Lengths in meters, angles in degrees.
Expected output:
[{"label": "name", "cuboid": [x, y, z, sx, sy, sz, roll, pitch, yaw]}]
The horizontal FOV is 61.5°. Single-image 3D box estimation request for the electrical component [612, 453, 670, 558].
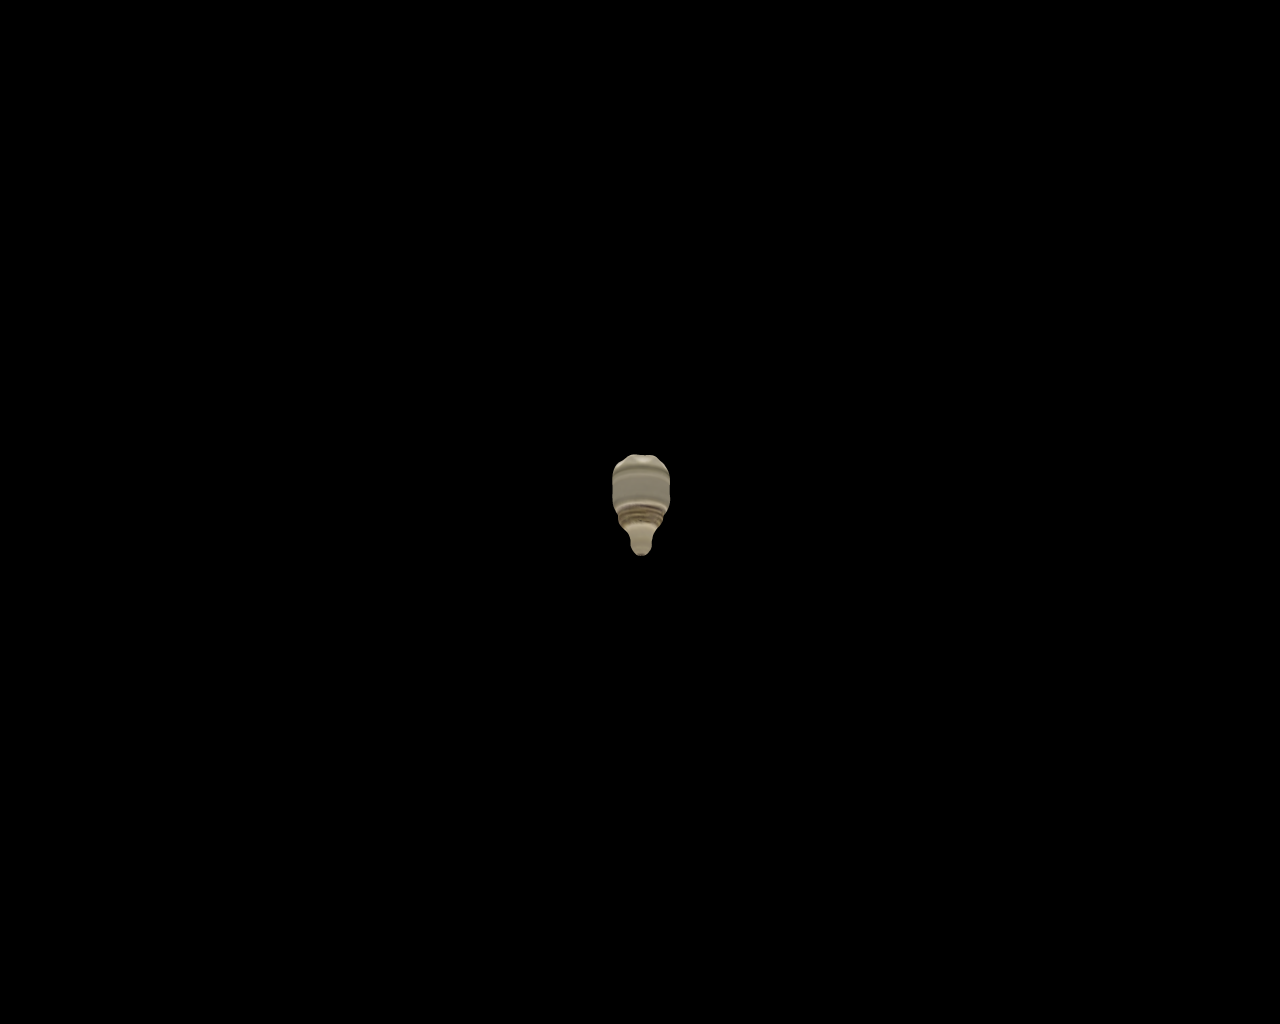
[{"label": "electrical component", "cuboid": [0.001, -0.003, 0.650, 0.035, 0.061, 0.035, 0, -20, 0]}]
